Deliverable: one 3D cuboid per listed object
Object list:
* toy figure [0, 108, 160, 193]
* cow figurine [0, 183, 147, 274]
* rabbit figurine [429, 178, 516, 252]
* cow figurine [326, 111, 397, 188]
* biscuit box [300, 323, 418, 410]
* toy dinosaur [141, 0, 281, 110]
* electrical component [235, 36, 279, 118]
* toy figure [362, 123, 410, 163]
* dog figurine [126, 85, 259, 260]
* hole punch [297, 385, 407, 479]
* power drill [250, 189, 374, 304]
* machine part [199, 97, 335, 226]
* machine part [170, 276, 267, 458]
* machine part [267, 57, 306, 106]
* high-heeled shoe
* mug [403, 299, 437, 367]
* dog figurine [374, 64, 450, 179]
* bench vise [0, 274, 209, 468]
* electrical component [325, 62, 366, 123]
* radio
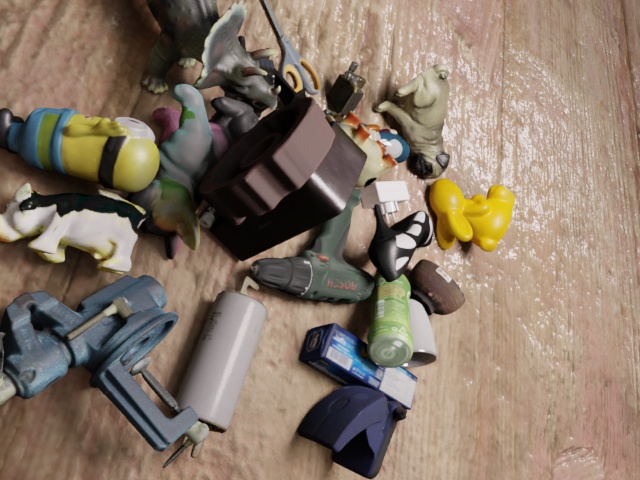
[{"bbox_3d":[-0.280,-0.108,0.634,0.180,0.082,0.089,6,112,-2],"label":"toy figure"},{"bbox_3d":[-0.292,-0.023,0.615,0.167,0.068,0.098,18,76,-19],"label":"cow figurine"},{"bbox_3d":[0.297,-0.054,1.123,0.173,0.122,0.162,33,66,-11],"label":"rabbit figurine"},{"bbox_3d":[0.032,-0.152,0.923,0.194,0.127,0.086,31,20,-47],"label":"cow figurine"},{"bbox_3d":[0.065,0.206,0.858,0.202,0.063,0.059,36,56,-25],"label":"biscuit box"},{"bbox_3d":[-0.199,-0.350,0.740,0.131,0.192,0.404,-31,97,-44],"label":"toy dinosaur"},{"bbox_3d":[-0.111,-0.262,0.862,0.048,0.075,0.119,1,72,-38],"label":"electrical component"},{"bbox_3d":[0.106,-0.189,1.023,0.154,0.058,0.064,14,77,-37],"label":"toy figure"},{"bbox_3d":[-0.166,-0.083,0.739,0.191,0.108,0.219,9,75,-40],"label":"dog figurine"},{"bbox_3d":[0.042,0.264,0.780,0.092,0.142,0.116,36,67,-21],"label":"hole punch"},{"bbox_3d":[-0.002,-0.003,0.859,0.232,0.086,0.207,24,58,-35],"label":"power drill"},{"bbox_3d":[-0.063,-0.097,0.654,0.056,0.179,0.179,48,51,-26],"label":"machine part"},{"bbox_3d":[-0.129,0.157,0.704,0.079,0.079,0.243,34,58,-27],"label":"machine part"},{"bbox_3d":[-0.061,-0.256,0.907,0.039,0.084,0.139,-38,93,-15],"label":"machine part"},{"bbox_3d":[0.159,0.023,0.948,0.248,0.086,0.145,20,50,-50],"label":"high-heeled shoe"},{"bbox_3d":[0.167,0.163,0.948,0.109,0.081,0.107,21,53,-35],"label":"mug"},{"bbox_3d":[0.227,-0.230,1.071,0.121,0.172,0.190,-37,93,-30],"label":"dog figurine"},{"bbox_3d":[-0.224,0.144,0.589,0.240,0.129,0.223,46,29,5],"label":"bench vise"},{"bbox_3d":[0.044,-0.265,0.979,0.045,0.102,0.078,3,49,-42],"label":"electrical component"},{"bbox_3d":[-0.046,-0.065,0.748,0.073,0.230,0.131,45,48,-22],"label":"radio"}]
